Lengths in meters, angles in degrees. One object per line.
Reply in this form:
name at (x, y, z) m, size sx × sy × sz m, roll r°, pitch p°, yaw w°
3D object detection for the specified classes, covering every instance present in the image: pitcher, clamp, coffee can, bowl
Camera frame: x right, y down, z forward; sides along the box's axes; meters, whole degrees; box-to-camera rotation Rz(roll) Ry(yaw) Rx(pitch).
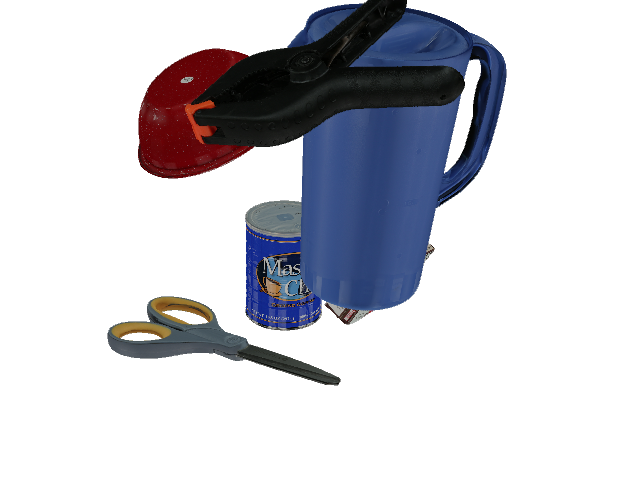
pitcher at (0.055, -0.067, 0.898) m, size 0.149 × 0.243 × 0.144 m, roll 18°, pitch 33°, yaw 21°
clamp at (0.003, -0.097, 0.672) m, size 0.171 × 0.039 × 0.120 m, roll -29°, pitch 39°, yaw -7°
coffee can at (-0.047, 0.032, 1.392) m, size 0.103 × 0.140 × 0.103 m, roll 1°, pitch 25°, yaw -1°
bowl at (-0.111, -0.131, 0.999) m, size 0.162 × 0.055 × 0.162 m, roll -18°, pitch 37°, yaw 14°

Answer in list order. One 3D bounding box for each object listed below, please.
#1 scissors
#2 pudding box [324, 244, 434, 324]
scissors at (-0.084, 0.082, 0.789) m, size 0.096 × 0.016 × 0.202 m, roll -17°, pitch 25°, yaw -33°
pudding box at (0.068, 0.040, 1.202) m, size 0.113 × 0.039 × 0.090 m, roll -26°, pitch -24°, yaw -51°
